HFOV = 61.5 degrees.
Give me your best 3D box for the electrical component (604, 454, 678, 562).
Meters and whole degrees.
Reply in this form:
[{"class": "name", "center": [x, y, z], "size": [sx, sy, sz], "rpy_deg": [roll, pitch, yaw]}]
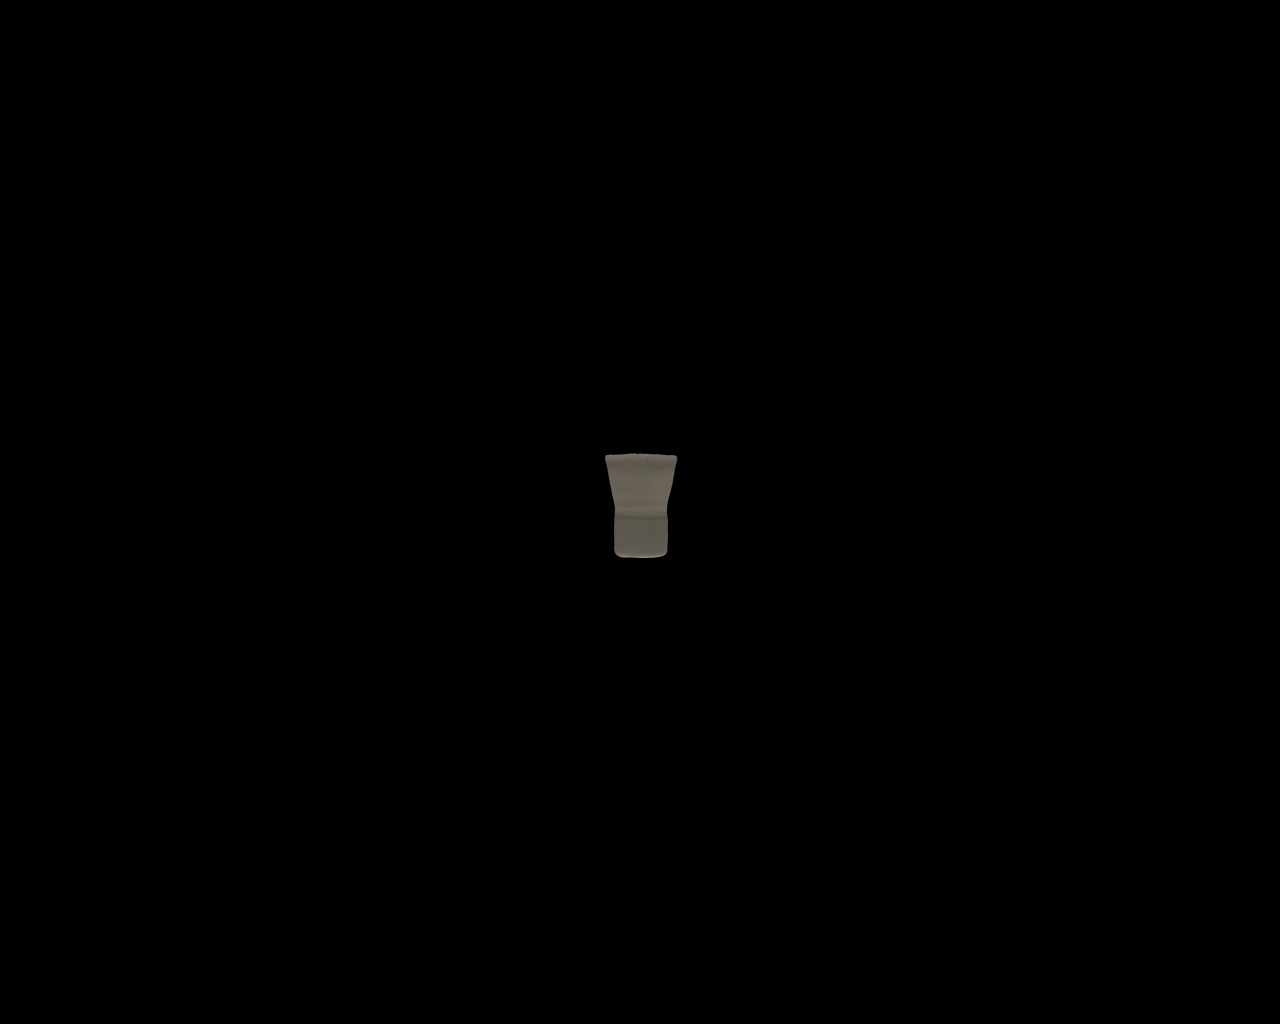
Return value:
[{"class": "electrical component", "center": [0.001, -0.003, 0.650], "size": [0.044, 0.065, 0.044], "rpy_deg": [0, 3, 0]}]
